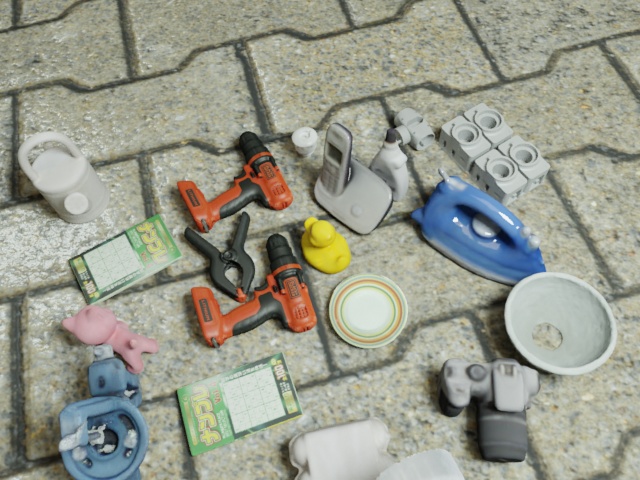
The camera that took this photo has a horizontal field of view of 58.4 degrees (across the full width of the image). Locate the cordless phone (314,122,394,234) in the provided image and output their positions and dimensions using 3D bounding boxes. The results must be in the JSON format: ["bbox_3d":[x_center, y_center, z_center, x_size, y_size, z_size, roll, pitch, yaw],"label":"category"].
[{"bbox_3d":[0.058,-0.107,0.984,0.147,0.185,0.094,36,69,20],"label":"cordless phone"}]

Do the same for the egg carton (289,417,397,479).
[{"bbox_3d":[0.034,0.320,0.823,0.150,0.069,0.107,-12,62,-4],"label":"egg carton"}]

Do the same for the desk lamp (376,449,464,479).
[{"bbox_3d":[0.144,0.379,0.704,0.118,0.214,0.203,-21,63,-8],"label":"desk lamp"}]

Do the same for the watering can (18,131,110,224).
[{"bbox_3d":[-0.449,-0.114,1.009,0.172,0.194,0.101,31,68,18],"label":"watering can"}]

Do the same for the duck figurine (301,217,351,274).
[{"bbox_3d":[0.009,0.004,0.984,0.077,0.086,0.104,-36,66,-15],"label":"duck figurine"}]

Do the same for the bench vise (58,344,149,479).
[{"bbox_3d":[-0.318,0.244,0.796,0.121,0.220,0.207,-29,64,-12],"label":"bench vise"}]

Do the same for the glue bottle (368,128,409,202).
[{"bbox_3d":[0.122,-0.137,1.004,0.078,0.173,0.037,32,68,19],"label":"glue bottle"}]

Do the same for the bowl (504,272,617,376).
[{"bbox_3d":[0.366,0.139,0.900,0.167,0.075,0.167,-1,62,2],"label":"bowl"}]

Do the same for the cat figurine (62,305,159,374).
[{"bbox_3d":[-0.334,0.147,0.907,0.127,0.118,0.067,23,65,14],"label":"cat figurine"}]

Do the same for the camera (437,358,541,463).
[{"bbox_3d":[0.248,0.247,0.833,0.143,0.101,0.137,3,62,5],"label":"camera"}]

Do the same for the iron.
[{"bbox_3d":[0.283,-0.022,0.952,0.257,0.141,0.119,35,69,19],"label":"iron"}]
